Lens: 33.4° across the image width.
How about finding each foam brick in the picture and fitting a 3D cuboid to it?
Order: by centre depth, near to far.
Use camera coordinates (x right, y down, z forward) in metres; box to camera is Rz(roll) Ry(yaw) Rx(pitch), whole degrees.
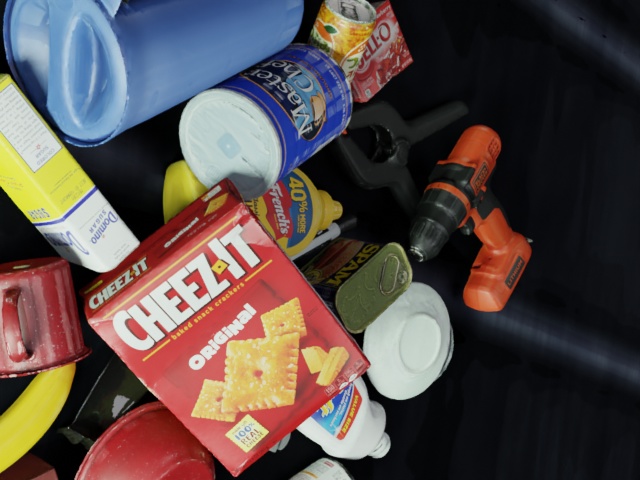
[{"bbox_3d":[-0.249,0.230,0.908,0.051,0.053,0.078,-22,109,-35],"label":"foam brick"}]

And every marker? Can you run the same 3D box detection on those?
[{"bbox_3d":[-0.007,0.001,1.096,0.120,0.020,0.020,-29,113,-33],"label":"marker"}]

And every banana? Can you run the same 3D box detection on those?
[{"bbox_3d":[-0.280,0.165,0.883,0.197,0.037,0.069,-26,113,-34],"label":"banana"}]

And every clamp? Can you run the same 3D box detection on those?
[{"bbox_3d":[0.082,-0.103,1.143,0.209,0.036,0.164,25,79,-42],"label":"clamp"}]

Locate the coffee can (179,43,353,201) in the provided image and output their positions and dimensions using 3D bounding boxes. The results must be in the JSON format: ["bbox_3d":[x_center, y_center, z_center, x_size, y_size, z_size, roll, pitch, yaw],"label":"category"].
[{"bbox_3d":[-0.046,-0.110,0.968,0.140,0.103,0.103,-42,122,-50],"label":"coffee can"}]

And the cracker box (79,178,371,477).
[{"bbox_3d":[-0.078,0.081,0.935,0.164,0.072,0.213,-38,119,-2],"label":"cracker box"}]

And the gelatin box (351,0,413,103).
[{"bbox_3d":[0.050,-0.195,1.106,0.089,0.030,0.073,-43,120,-32],"label":"gelatin box"}]

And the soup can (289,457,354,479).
[{"bbox_3d":[-0.016,0.278,1.097,0.102,0.069,0.068,-29,113,-34],"label":"soup can"}]

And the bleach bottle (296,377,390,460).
[{"bbox_3d":[0.000,0.147,1.096,0.250,0.068,0.102,46,71,-36],"label":"bleach bottle"}]

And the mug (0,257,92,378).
[{"bbox_3d":[-0.239,0.062,0.858,0.093,0.117,0.081,-8,98,-2],"label":"mug"}]

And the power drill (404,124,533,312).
[{"bbox_3d":[0.168,-0.006,1.185,0.184,0.057,0.187,-56,138,-27],"label":"power drill"}]

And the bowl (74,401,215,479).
[{"bbox_3d":[-0.147,0.230,0.965,0.161,0.055,0.162,-26,126,-42],"label":"bowl"}]

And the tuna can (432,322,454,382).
[{"bbox_3d":[0.109,0.117,1.198,0.085,0.034,0.086,-7,100,-38],"label":"tuna can"}]

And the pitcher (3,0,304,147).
[{"bbox_3d":[-0.118,-0.180,0.863,0.242,0.149,0.145,-33,124,-45],"label":"pitcher"}]

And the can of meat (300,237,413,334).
[{"bbox_3d":[0.029,0.043,1.090,0.102,0.084,0.057,-41,120,-28],"label":"can of meat"}]

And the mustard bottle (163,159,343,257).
[{"bbox_3d":[-0.056,-0.028,1.026,0.191,0.058,0.096,-2,82,-40],"label":"mustard bottle"}]

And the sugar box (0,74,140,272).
[{"bbox_3d":[-0.228,-0.052,0.860,0.048,0.093,0.176,-45,121,-23],"label":"sugar box"}]
